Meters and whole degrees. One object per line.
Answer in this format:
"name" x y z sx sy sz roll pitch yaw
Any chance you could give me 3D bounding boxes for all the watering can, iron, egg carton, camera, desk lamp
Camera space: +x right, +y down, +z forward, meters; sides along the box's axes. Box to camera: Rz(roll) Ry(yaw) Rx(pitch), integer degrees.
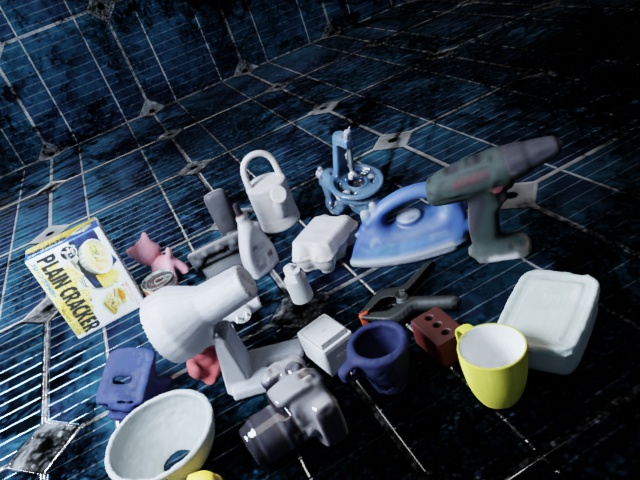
"watering can" -0.118 -0.120 1.348 0.172 0.194 0.101 14 44 44
"iron" 0.165 -0.041 1.104 0.258 0.142 0.118 -18 30 4
"egg carton" 0.011 0.004 1.195 0.107 0.069 0.150 2 37 34
"camera" -0.053 0.242 0.817 0.137 0.101 0.142 -31 32 -17
"desk lamp" -0.152 0.146 0.918 0.203 0.214 0.118 -17 30 6

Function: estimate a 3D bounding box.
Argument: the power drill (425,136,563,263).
"power drill" 0.307 -0.067 0.994 0.229 0.209 0.075 -9 32 18

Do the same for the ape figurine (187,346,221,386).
"ape figurine" -0.202 0.193 0.993 0.078 0.092 0.076 -29 31 -15

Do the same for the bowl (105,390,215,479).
"bowl" -0.221 0.306 0.840 0.167 0.075 0.167 -15 31 9

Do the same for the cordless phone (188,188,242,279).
"cordless phone" -0.235 -0.016 1.259 0.148 0.185 0.094 -28 31 -12

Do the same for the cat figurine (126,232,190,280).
"cat figurine" -0.381 0.038 1.326 0.127 0.118 0.067 2 37 34

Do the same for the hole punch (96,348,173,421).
"hole punch" -0.324 0.246 0.980 0.108 0.091 0.101 -7 33 22

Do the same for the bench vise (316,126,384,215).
"bench vise" 0.045 -0.145 1.266 0.206 0.220 0.122 6 39 37

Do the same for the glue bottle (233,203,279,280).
"glue bottle" -0.144 -0.004 1.198 0.037 0.173 0.078 13 44 43

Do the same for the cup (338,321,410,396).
"cup" 0.084 0.187 0.830 0.118 0.095 0.091 -34 33 -22

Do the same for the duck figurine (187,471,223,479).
"duck figurine" -0.144 0.332 0.739 0.104 0.086 0.078 4 38 35
